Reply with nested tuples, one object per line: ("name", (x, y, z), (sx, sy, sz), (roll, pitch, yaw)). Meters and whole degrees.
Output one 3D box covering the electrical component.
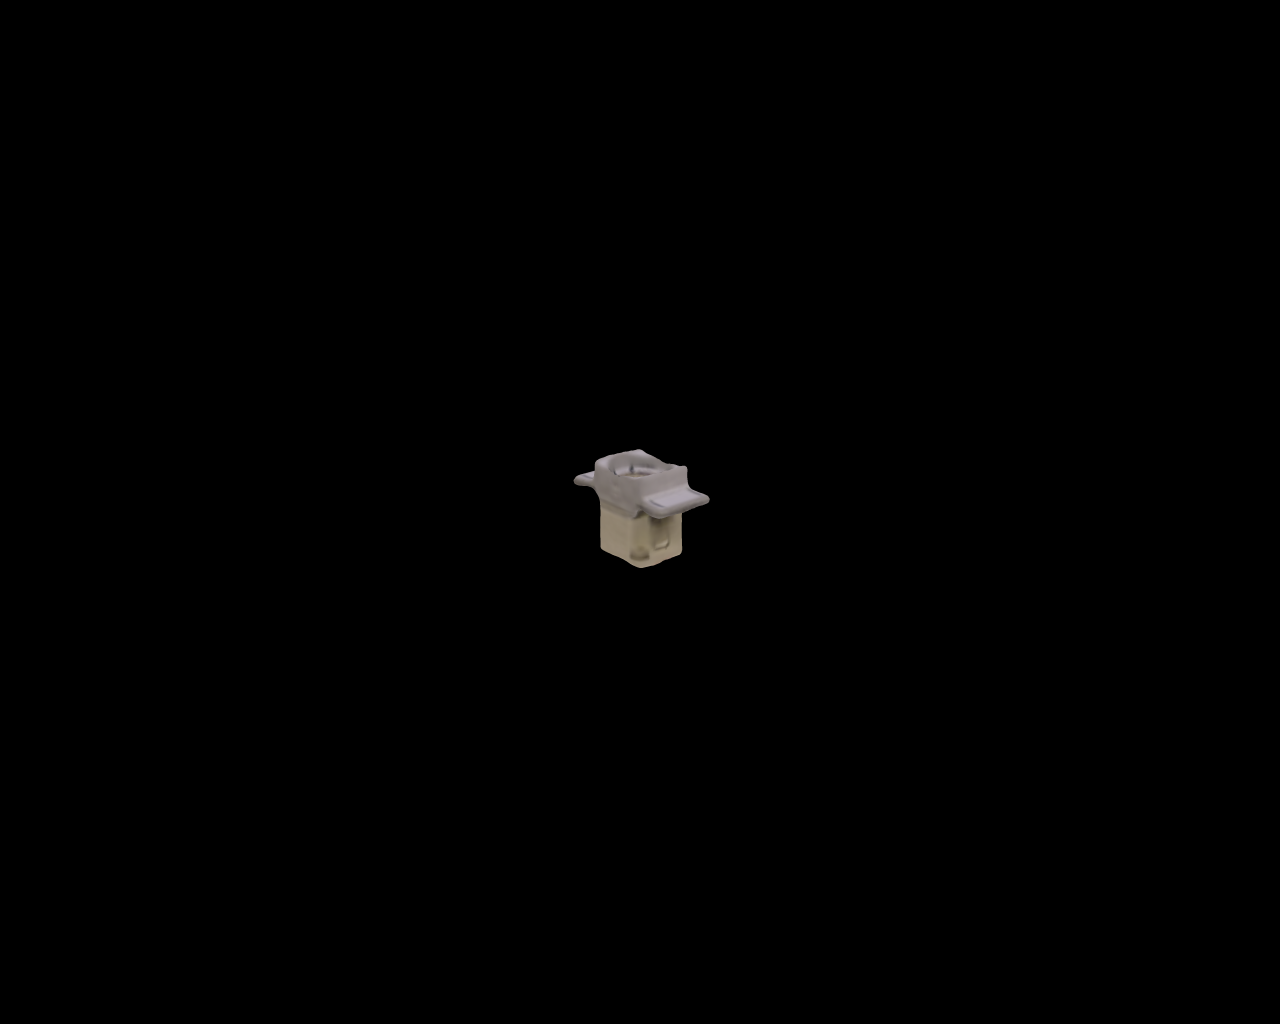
("electrical component", (0.001, -0.003, 0.650), (0.042, 0.063, 0.081), (-17, 28, -37))
